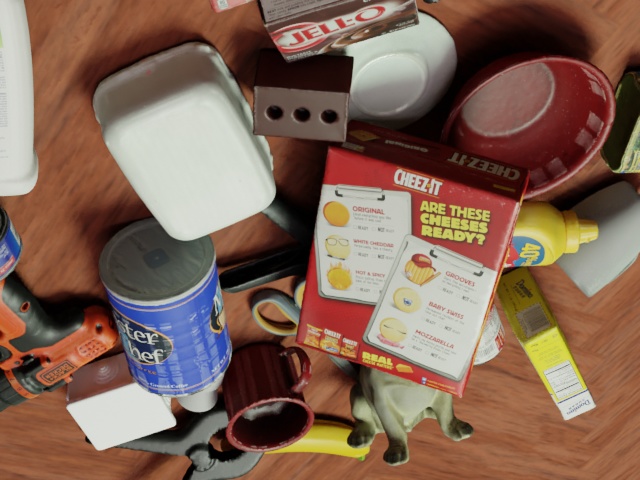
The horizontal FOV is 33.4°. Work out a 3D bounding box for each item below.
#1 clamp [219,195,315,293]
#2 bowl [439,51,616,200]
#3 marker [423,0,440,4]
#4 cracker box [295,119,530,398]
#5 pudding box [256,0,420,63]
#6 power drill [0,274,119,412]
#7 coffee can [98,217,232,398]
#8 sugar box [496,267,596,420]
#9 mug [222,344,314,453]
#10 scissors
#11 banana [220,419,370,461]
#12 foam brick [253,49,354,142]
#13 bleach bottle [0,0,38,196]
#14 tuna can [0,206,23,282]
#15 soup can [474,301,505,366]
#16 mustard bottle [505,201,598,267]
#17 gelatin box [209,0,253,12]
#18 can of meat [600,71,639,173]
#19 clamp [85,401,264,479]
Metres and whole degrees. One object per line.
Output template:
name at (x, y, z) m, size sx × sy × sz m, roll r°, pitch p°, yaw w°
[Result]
clamp at (-0.007, 0.001, 1.010) m, size 0.171 × 0.039 × 0.120 m, roll -4°, pitch 140°, yaw -21°
bowl at (0.174, -0.110, 0.942) m, size 0.162 × 0.055 × 0.162 m, roll -9°, pitch 136°, yaw -9°
marker at (0.060, -0.223, 0.818) m, size 0.020 × 0.020 × 0.121 m, roll -34°, pitch 134°, yaw 17°
cracker box at (0.077, 0.018, 0.939) m, size 0.164 × 0.072 × 0.214 m, roll 17°, pitch 124°, yaw 11°
pudding box at (0.015, -0.176, 0.801) m, size 0.113 × 0.039 × 0.090 m, roll -17°, pitch 171°, yaw 7°
power drill at (-0.308, 0.087, 0.988) m, size 0.184 × 0.057 × 0.187 m, roll -32°, pitch 138°, yaw 10°
coffee can at (-0.139, 0.063, 0.982) m, size 0.102 × 0.103 × 0.140 m, roll -11°, pitch 136°, yaw -7°
sugar box at (0.247, 0.115, 1.165) m, size 0.048 × 0.093 × 0.176 m, roll -28°, pitch 136°, yaw 11°
mug at (-0.052, 0.156, 1.119) m, size 0.093 × 0.081 × 0.117 m, roll 23°, pitch 124°, yaw -35°
scissors at (0.012, 0.092, 1.123) m, size 0.096 × 0.016 × 0.201 m, roll -39°, pitch 133°, yaw 22°
banana at (-0.015, 0.237, 1.245) m, size 0.197 × 0.037 × 0.070 m, roll 11°, pitch 129°, yaw -27°
foam brick at (-0.013, -0.117, 0.865) m, size 0.078 × 0.051 × 0.053 m, roll 4°, pitch 134°, yaw 1°
bleach bottle at (-0.248, -0.147, 0.766) m, size 0.102 × 0.068 × 0.251 m, roll 0°, pitch 131°, yaw -19°
tuna can at (-0.294, 0.005, 0.887) m, size 0.086 × 0.086 × 0.034 m, roll -16°, pitch 135°, yaw -2°
soup can at (0.151, 0.078, 1.115) m, size 0.068 × 0.068 × 0.102 m, roll -23°, pitch 137°, yaw 5°
mustard bottle at (0.168, -0.003, 1.019) m, size 0.191 × 0.058 × 0.096 m, roll -5°, pitch 156°, yaw 0°
gelatin box at (-0.048, -0.215, 0.783) m, size 0.089 × 0.030 × 0.073 m, roll -18°, pitch 136°, yaw 0°
can of meat at (0.316, -0.109, 0.988) m, size 0.084 × 0.057 × 0.102 m, roll -2°, pitch 134°, yaw -12°
clamp at (-0.133, 0.246, 1.185) m, size 0.210 × 0.036 × 0.164 m, roll -20°, pitch 109°, yaw -3°
